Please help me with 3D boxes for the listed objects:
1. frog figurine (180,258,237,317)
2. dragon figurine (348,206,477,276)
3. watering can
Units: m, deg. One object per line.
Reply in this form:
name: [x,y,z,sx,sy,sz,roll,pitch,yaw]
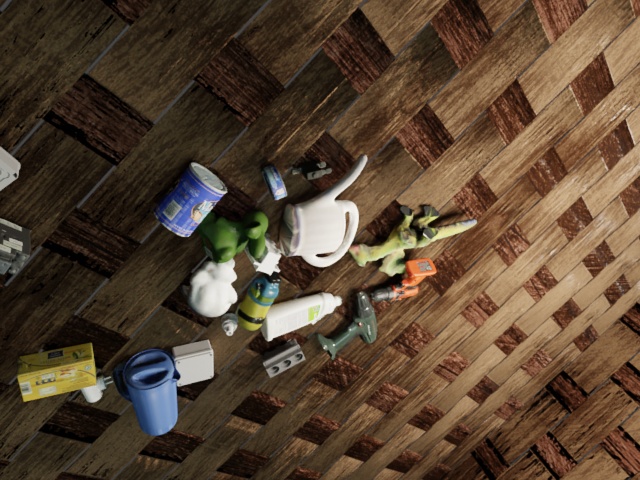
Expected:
frog figurine: [-0.268,0.118,1.329,0.136,0.125,0.158,40,111,-21]
dragon figurine: [0.278,0.020,1.589,0.410,0.125,0.237,1,139,-27]
watering can: [0.004,-0.068,1.352,0.225,0.106,0.340,-6,125,-24]
